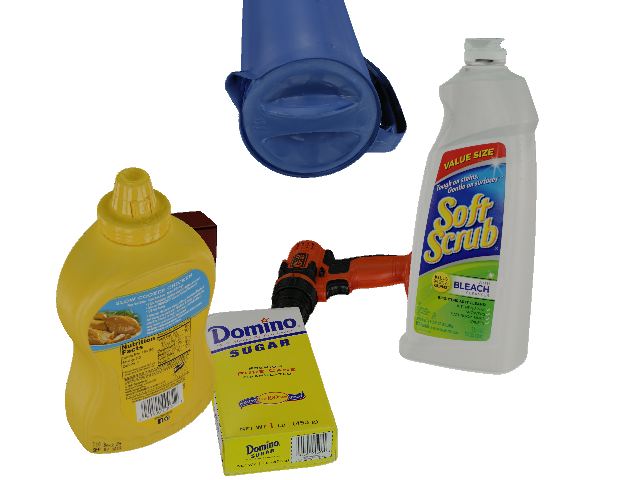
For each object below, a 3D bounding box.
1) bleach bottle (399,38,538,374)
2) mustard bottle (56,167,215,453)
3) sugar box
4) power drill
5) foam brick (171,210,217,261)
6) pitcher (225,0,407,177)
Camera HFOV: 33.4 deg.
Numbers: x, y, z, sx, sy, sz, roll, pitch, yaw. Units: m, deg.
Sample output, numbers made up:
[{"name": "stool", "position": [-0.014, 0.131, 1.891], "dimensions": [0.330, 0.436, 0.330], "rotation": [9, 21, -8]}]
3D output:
[{"name": "bleach bottle", "position": [0.115, -0.029, 0.823], "dimensions": [0.103, 0.251, 0.068], "rotation": [7, 14, 30]}, {"name": "mustard bottle", "position": [-0.109, 0.040, 0.639], "dimensions": [0.096, 0.192, 0.058], "rotation": [-20, 45, -28]}, {"name": "sugar box", "position": [-0.048, 0.122, 0.911], "dimensions": [0.093, 0.048, 0.176], "rotation": [-4, 33, -11]}, {"name": "power drill", "position": [0.040, 0.053, 1.221], "dimensions": [0.188, 0.057, 0.184], "rotation": [0, 28, 9]}, {"name": "foam brick", "position": [-0.150, 0.004, 1.085], "dimensions": [0.078, 0.051, 0.053], "rotation": [-7, 21, -22]}, {"name": "pitcher", "position": [-0.010, -0.180, 1.074], "dimensions": [0.145, 0.149, 0.243], "rotation": [-19, 40, 9]}]
